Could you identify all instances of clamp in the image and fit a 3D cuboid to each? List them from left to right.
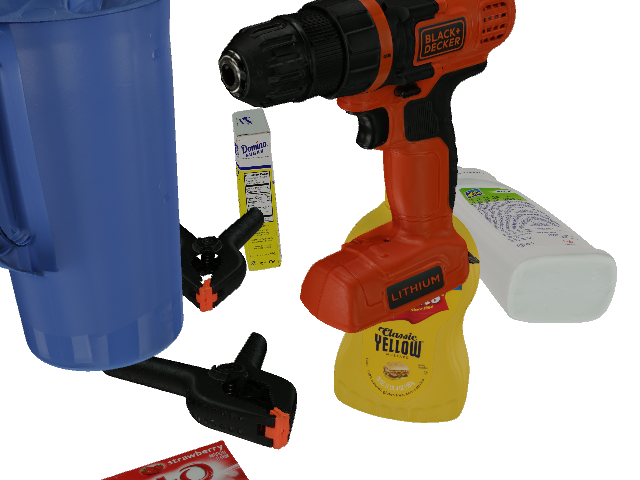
[{"bbox_3d":[-0.107,0.012,1.099,0.120,0.039,0.171,-11,36,-8],"label":"clamp"},{"bbox_3d":[-0.075,0.124,0.930,0.164,0.036,0.210,-7,18,-37],"label":"clamp"}]

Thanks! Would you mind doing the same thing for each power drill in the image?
[{"bbox_3d":[0.028,-0.046,0.582,0.184,0.188,0.057,-20,36,-32],"label":"power drill"}]

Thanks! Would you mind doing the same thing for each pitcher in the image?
[{"bbox_3d":[-0.158,-0.038,0.683,0.149,0.243,0.145,-9,24,-15],"label":"pitcher"}]

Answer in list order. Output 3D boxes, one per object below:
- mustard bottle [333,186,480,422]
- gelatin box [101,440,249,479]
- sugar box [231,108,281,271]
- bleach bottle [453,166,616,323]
[{"bbox_3d":[0.061,0.032,0.744,0.096,0.192,0.058,9,25,14],"label":"mustard bottle"},{"bbox_3d":[-0.079,0.148,0.572,0.089,0.030,0.073,-14,27,-21],"label":"gelatin box"},{"bbox_3d":[-0.078,-0.062,1.291,0.048,0.176,0.093,-9,25,-5],"label":"sugar box"},{"bbox_3d":[0.175,-0.011,1.002,0.102,0.068,0.251,0,25,-13],"label":"bleach bottle"}]
